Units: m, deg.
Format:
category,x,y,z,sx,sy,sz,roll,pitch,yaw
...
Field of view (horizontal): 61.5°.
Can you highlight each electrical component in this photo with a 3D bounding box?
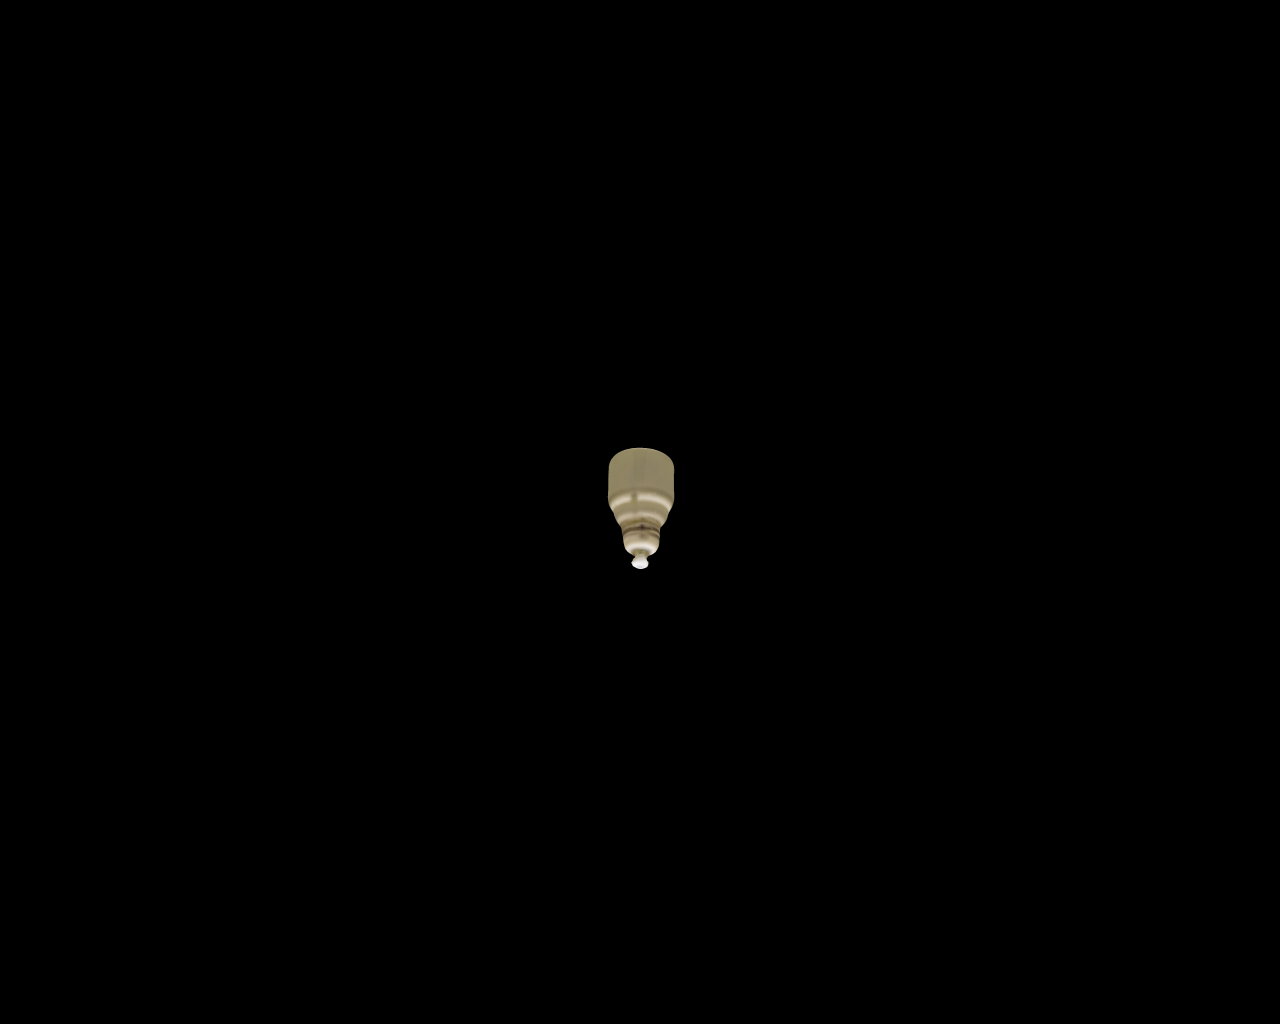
category,x,y,z,sx,sy,sz,roll,pitch,yaw
electrical component,0.001,-0.003,0.650,0.040,0.078,0.040,0,-26,0
